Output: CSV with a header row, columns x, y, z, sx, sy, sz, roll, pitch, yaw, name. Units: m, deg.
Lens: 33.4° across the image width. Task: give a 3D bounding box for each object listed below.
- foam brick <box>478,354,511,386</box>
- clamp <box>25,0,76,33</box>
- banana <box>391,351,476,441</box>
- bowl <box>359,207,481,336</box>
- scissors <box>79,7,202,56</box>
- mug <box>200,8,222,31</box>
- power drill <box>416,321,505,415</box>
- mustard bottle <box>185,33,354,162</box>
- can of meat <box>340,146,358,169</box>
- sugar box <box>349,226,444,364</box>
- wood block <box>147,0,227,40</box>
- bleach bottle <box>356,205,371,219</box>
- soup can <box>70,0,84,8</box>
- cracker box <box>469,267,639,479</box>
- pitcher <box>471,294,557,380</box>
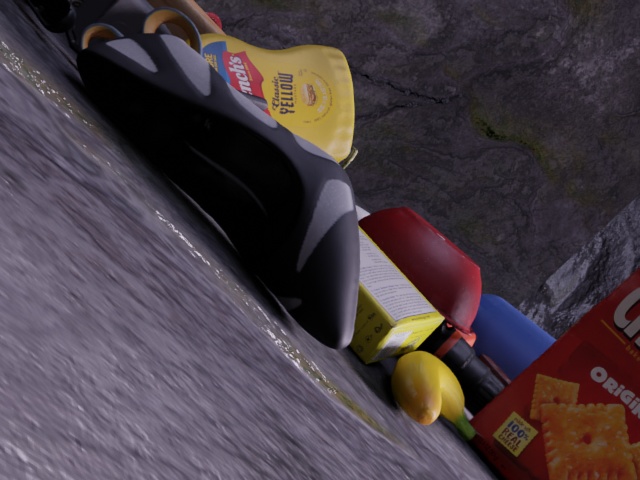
x,y,z,sx,sy,sz,roll,pitch,yaw,name
0.185,0.169,1.138,0.078,0.051,0.053,49,6,22,foam brick
-0.229,-0.216,0.778,0.120,0.039,0.172,61,-8,-28,clamp
0.086,0.115,0.817,0.070,0.037,0.197,47,5,22,banana
0.099,0.018,1.011,0.162,0.055,0.162,39,6,-6,bowl
-0.087,-0.090,0.767,0.202,0.096,0.016,44,-22,3,scissors
-0.172,-0.230,1.197,0.081,0.093,0.117,43,-27,19,mug
0.113,0.096,1.057,0.184,0.057,0.187,45,5,8,power drill
-0.068,-0.111,0.832,0.191,0.096,0.058,2,-9,-28,mustard bottle
-0.018,-0.106,1.344,0.084,0.102,0.057,43,6,-15,can of meat
0.010,0.016,0.838,0.176,0.048,0.093,46,21,21,sugar box
-0.092,-0.126,0.950,0.206,0.090,0.090,47,6,5,wood block
0.047,0.004,1.142,0.103,0.068,0.250,17,-10,31,bleach bottle
-0.230,-0.251,0.914,0.102,0.068,0.069,42,7,-47,soup can
0.253,0.152,0.897,0.164,0.214,0.072,49,5,26,cracker box
0.254,0.167,1.268,0.149,0.145,0.243,48,0,-39,pitcher
